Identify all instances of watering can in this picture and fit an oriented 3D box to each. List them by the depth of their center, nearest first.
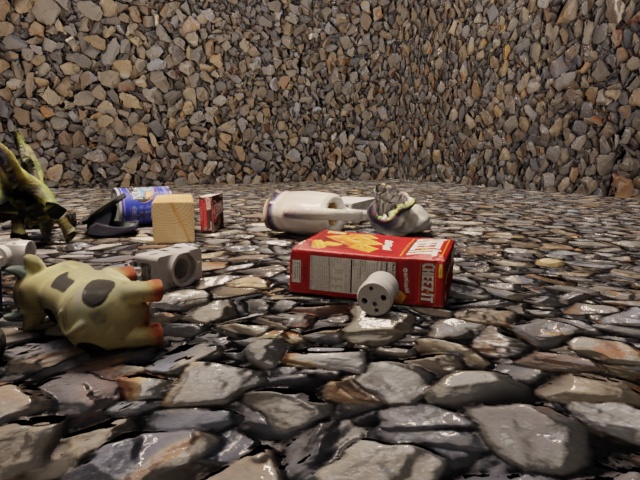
[{"bbox_3d":[0.004,-0.063,1.242,0.224,0.104,0.348,5,3,22],"label":"watering can"}]

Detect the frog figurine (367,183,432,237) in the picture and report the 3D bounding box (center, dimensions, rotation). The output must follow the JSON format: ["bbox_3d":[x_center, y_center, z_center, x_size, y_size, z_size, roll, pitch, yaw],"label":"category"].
[{"bbox_3d":[0.190,-0.047,1.216,0.137,0.124,0.157,7,-25,37],"label":"frog figurine"}]

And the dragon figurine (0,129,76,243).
[{"bbox_3d":[-0.622,-0.130,1.078,0.123,0.400,0.247,-19,55,-22],"label":"dragon figurine"}]
